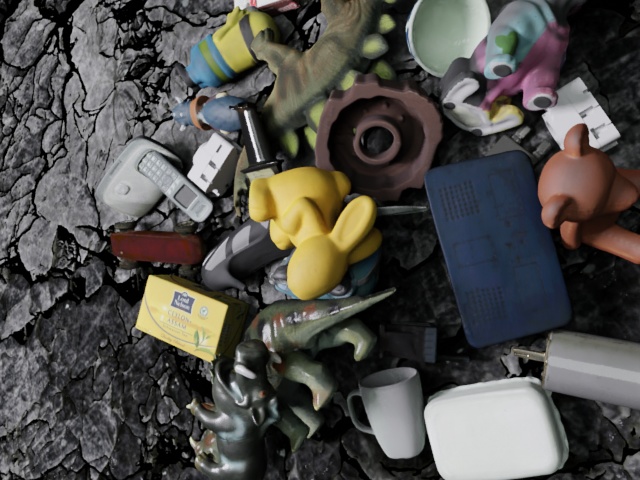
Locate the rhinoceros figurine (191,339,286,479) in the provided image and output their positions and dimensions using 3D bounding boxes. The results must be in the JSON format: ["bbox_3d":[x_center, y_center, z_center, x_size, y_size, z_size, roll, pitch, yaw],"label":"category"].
[{"bbox_3d":[-0.098,0.216,0.667,0.112,0.073,0.190,10,100,33],"label":"rhinoceros figurine"}]

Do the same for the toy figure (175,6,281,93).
[{"bbox_3d":[-0.148,-0.307,0.888,0.180,0.082,0.089,-33,101,11],"label":"toy figure"}]

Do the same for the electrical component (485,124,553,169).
[{"bbox_3d":[0.256,-0.105,0.714,0.094,0.021,0.063,-48,69,13],"label":"electrical component"}]

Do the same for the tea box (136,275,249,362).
[{"bbox_3d":[-0.212,0.126,0.888,0.170,0.068,0.098,15,93,26],"label":"tea box"}]

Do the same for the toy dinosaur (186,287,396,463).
[{"bbox_3d":[-0.053,0.162,0.741,0.192,0.131,0.404,35,116,15],"label":"toy dinosaur"}]

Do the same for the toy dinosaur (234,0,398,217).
[{"bbox_3d":[-0.015,-0.234,0.809,0.471,0.105,0.198,-43,74,27],"label":"toy dinosaur"}]

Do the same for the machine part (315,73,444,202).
[{"bbox_3d":[0.078,-0.138,0.734,0.179,0.056,0.179,2,121,3],"label":"machine part"}]

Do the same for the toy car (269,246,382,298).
[{"bbox_3d":[0.014,0.064,0.769,0.162,0.109,0.102,-5,117,25],"label":"toy car"}]

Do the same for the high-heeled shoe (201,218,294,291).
[{"bbox_3d":[-0.096,-0.018,0.862,0.248,0.086,0.145,-54,35,-7],"label":"high-heeled shoe"}]

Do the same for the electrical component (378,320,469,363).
[{"bbox_3d":[0.138,0.136,0.717,0.119,0.075,0.047,2,87,11],"label":"electrical component"}]

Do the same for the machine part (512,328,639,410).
[{"bbox_3d":[0.350,0.153,0.618,0.243,0.079,0.079,7,88,24],"label":"machine part"}]

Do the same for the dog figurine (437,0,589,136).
[{"bbox_3d":[0.253,-0.260,0.683,0.191,0.108,0.219,-20,44,64],"label":"dog figurine"}]

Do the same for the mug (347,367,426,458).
[{"bbox_3d":[0.093,0.239,0.730,0.110,0.081,0.107,-16,88,18],"label":"mug"}]

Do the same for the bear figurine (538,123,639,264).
[{"bbox_3d":[0.312,-0.048,0.587,0.132,0.195,0.120,16,90,24],"label":"bear figurine"}]

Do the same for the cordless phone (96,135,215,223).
[{"bbox_3d":[-0.280,-0.076,0.939,0.184,0.089,0.146,43,104,4],"label":"cordless phone"}]

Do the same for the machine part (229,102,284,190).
[{"bbox_3d":[-0.096,-0.140,0.809,0.084,0.039,0.138,-11,101,41],"label":"machine part"}]

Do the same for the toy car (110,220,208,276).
[{"bbox_3d":[-0.283,0.010,0.940,0.202,0.053,0.089,2,107,27],"label":"toy car"}]

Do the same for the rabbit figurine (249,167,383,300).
[{"bbox_3d":[-0.001,-0.002,0.694,0.162,0.121,0.173,-10,52,5],"label":"rabbit figurine"}]

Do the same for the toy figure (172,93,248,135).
[{"bbox_3d":[-0.184,-0.213,0.911,0.155,0.057,0.064,9,83,30],"label":"toy figure"}]

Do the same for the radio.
[{"bbox_3d":[0.221,0.008,0.675,0.131,0.073,0.229,-16,88,16],"label":"radio"}]
